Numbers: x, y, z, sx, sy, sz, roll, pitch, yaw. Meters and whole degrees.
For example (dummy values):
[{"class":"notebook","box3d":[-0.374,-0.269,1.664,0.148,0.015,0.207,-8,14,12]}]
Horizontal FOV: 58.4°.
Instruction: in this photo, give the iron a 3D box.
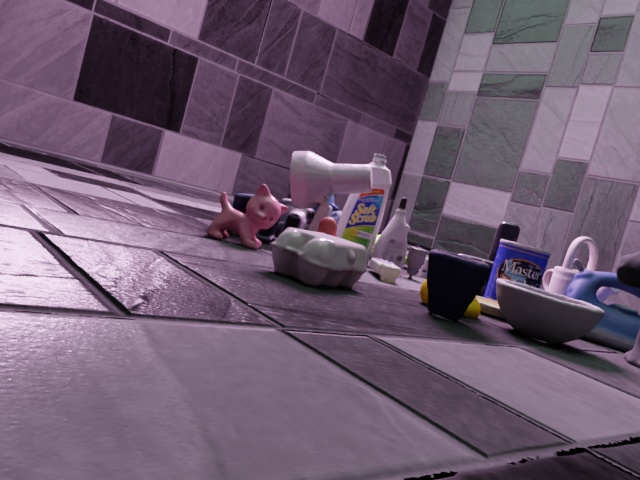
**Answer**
[{"class":"iron","box3d":[0.579,0.135,1.080,0.257,0.141,0.119,17,4,16]}]

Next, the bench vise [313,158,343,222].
[{"class":"bench vise","box3d":[0.019,-0.090,1.436,0.206,0.220,0.122,18,5,31]}]

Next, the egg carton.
[{"class":"egg carton","box3d":[0.002,0.028,0.852,0.107,0.069,0.151,18,5,31]}]

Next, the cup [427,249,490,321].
[{"class":"cup","box3d":[0.200,0.070,0.858,0.091,0.095,0.118,18,5,26]}]

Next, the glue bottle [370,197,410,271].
[{"class":"glue bottle","box3d":[0.170,-0.013,1.297,0.078,0.173,0.037,14,5,-24]}]

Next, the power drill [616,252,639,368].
[{"class":"power drill","box3d":[0.567,0.111,0.885,0.076,0.208,0.228,12,6,-40]}]

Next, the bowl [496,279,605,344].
[{"class":"bowl","box3d":[0.352,0.119,0.905,0.167,0.075,0.167,16,4,-1]}]

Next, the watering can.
[{"class":"watering can","box3d":[0.559,0.090,1.236,0.172,0.194,0.101,19,6,40]}]

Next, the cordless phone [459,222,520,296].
[{"class":"cordless phone","box3d":[0.386,0.038,1.352,0.147,0.185,0.094,16,4,3]}]

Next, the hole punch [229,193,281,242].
[{"class":"hole punch","box3d":[-0.138,-0.049,1.204,0.109,0.091,0.101,15,4,-6]}]

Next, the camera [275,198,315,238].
[{"class":"camera","box3d":[-0.081,-0.047,1.317,0.136,0.101,0.143,17,4,14]}]

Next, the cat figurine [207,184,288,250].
[{"class":"cat figurine","box3d":[-0.127,-0.048,1.041,0.128,0.118,0.067,16,4,-1]}]

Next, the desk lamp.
[{"class":"desk lamp","box3d":[0.019,-0.069,1.196,0.203,0.213,0.118,16,4,8]}]

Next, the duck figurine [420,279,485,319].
[{"class":"duck figurine","box3d":[0.220,0.074,0.936,0.104,0.086,0.077,15,4,-3]}]

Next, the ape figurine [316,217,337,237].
[{"class":"ape figurine","box3d":[0.010,0.004,1.042,0.077,0.092,0.076,17,4,13]}]
